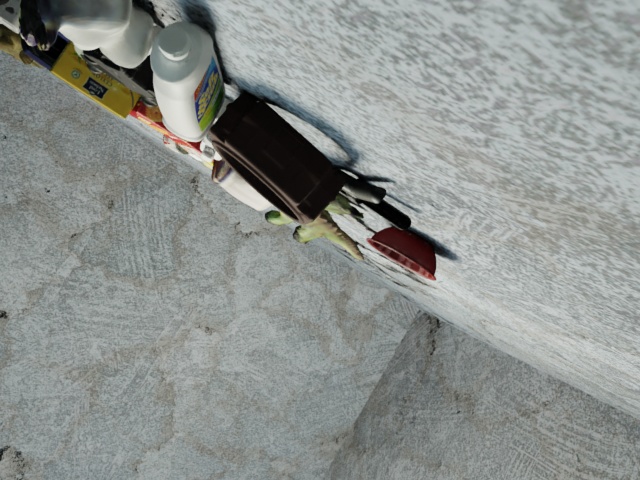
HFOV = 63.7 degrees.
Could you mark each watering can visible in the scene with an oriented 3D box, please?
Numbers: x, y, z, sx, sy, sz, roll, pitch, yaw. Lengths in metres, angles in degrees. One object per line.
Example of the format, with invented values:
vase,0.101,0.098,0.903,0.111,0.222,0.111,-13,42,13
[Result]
watering can,-0.189,-0.149,1.371,0.222,0.104,0.349,34,-5,-22

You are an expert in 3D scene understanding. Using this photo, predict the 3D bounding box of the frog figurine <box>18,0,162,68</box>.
frog figurine,-0.253,-0.265,0.598,0.161,0.122,0.137,-15,11,-40

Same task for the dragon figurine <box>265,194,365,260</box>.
dragon figurine,0.003,-0.058,1.145,0.407,0.123,0.242,32,-12,-23
